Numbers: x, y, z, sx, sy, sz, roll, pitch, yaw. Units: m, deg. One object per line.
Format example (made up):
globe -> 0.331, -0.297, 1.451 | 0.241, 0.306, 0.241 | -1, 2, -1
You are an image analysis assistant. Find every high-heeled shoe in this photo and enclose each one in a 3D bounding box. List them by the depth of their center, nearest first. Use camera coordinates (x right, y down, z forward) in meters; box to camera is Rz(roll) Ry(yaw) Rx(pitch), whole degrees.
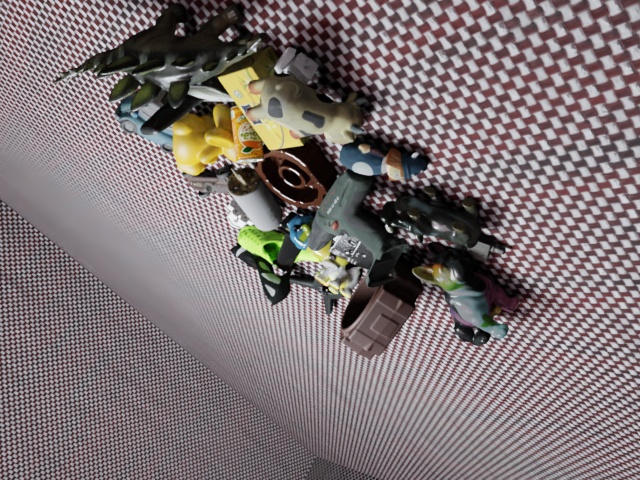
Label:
high-heeled shoe -> -0.181, 0.099, 1.510 | 0.249, 0.145, 0.086 | 13, 145, 29

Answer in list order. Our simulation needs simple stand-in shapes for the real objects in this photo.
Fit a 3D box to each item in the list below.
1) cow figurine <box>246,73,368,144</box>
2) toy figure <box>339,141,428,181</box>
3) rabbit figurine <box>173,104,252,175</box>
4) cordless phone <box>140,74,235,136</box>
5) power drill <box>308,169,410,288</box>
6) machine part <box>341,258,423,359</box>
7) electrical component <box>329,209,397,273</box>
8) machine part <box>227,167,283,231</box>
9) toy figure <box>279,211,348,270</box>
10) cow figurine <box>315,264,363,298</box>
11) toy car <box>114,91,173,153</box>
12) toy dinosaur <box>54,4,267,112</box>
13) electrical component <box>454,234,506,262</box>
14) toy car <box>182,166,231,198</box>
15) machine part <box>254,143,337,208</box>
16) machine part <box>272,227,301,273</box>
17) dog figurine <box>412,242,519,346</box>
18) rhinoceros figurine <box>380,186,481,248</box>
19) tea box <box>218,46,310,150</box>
cow figurine -> -0.009, -0.211, 0.879 | 0.195, 0.085, 0.127 | 17, 167, -41
toy figure -> 0.112, -0.136, 0.946 | 0.155, 0.057, 0.064 | 17, -174, 24
rabbit figurine -> -0.211, -0.211, 1.116 | 0.173, 0.122, 0.162 | 14, 155, -5
cordless phone -> -0.237, -0.251, 0.986 | 0.147, 0.184, 0.088 | 12, 140, 35
power drill -> 0.069, -0.008, 1.029 | 0.207, 0.086, 0.231 | 56, 137, 35
machine part -> 0.127, 0.137, 1.161 | 0.087, 0.201, 0.201 | 32, 107, -4
electrical component -> 0.079, -0.006, 1.145 | 0.134, 0.058, 0.114 | 29, 132, 6
machine part -> -0.144, -0.089, 1.222 | 0.079, 0.079, 0.243 | 19, 160, 24
toy figure -> -0.003, -0.003, 1.240 | 0.180, 0.082, 0.089 | 38, 122, 6
cow figurine -> 0.045, 0.079, 1.323 | 0.068, 0.098, 0.167 | 39, 170, -20
toy car -> -0.352, -0.270, 1.164 | 0.161, 0.109, 0.103 | 32, 135, -16
toy dinosaur -> -0.280, -0.312, 0.923 | 0.472, 0.198, 0.104 | 8, 139, 36
electrical component -> 0.302, 0.015, 1.017 | 0.094, 0.021, 0.063 | 20, 149, 22
toy car -> -0.266, -0.138, 1.330 | 0.202, 0.053, 0.089 | 7, 145, 38
machine part -> -0.050, -0.139, 1.104 | 0.179, 0.056, 0.179 | 25, 152, 15
machine part -> -0.073, 0.012, 1.320 | 0.084, 0.039, 0.138 | 24, 111, 7
dog figurine -> 0.282, 0.105, 1.097 | 0.219, 0.108, 0.191 | 38, 154, 0
rhinoceros figurine -> 0.202, -0.040, 0.992 | 0.191, 0.073, 0.112 | 15, 157, 27
tea box -> -0.089, -0.248, 0.962 | 0.098, 0.068, 0.169 | 0, 138, 45
